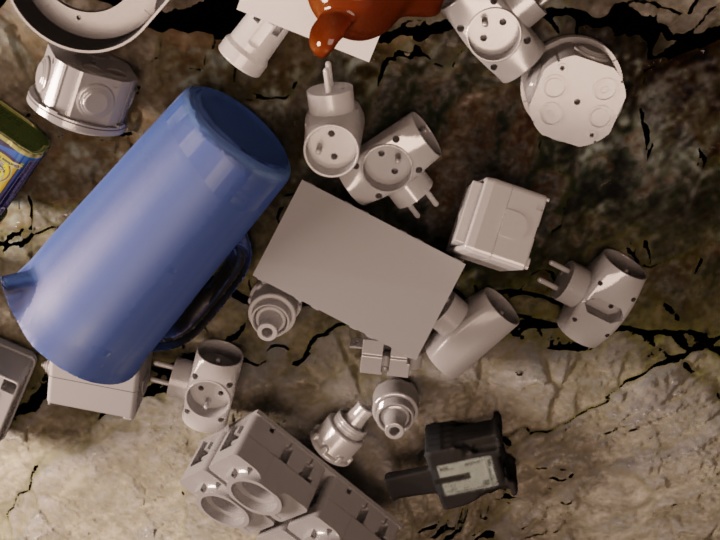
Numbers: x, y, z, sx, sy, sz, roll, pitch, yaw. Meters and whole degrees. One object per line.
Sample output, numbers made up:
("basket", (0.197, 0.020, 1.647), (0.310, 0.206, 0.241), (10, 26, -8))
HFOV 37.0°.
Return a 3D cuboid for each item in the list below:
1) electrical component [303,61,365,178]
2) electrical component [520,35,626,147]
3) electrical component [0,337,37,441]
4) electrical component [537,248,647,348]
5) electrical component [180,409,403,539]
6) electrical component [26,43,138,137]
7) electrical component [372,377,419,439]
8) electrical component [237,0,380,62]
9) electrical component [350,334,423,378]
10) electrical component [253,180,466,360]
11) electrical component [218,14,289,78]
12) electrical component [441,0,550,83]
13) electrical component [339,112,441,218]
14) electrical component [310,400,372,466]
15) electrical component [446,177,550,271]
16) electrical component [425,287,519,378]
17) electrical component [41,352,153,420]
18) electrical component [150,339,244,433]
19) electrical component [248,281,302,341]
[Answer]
("electrical component", (-0.022, -0.124, 0.849), (0.043, 0.077, 0.079), (-4, 116, 6))
("electrical component", (0.167, -0.139, 0.843), (0.080, 0.051, 0.080), (2, 117, 3))
("electrical component", (-0.374, 0.110, 1.006), (0.109, 0.056, 0.108), (25, 116, -9))
("electrical component", (0.192, 0.017, 0.927), (0.079, 0.043, 0.077), (26, 116, -9))
("electrical component", (-0.068, 0.225, 1.022), (0.186, 0.060, 0.105), (41, 136, -16))
("electrical component", (-0.218, -0.142, 0.852), (0.080, 0.080, 0.051), (21, 112, -7))
("electrical component", (0.032, 0.129, 0.986), (0.043, 0.062, 0.043), (1, 118, 3))
("electrical component", (-0.007, -0.263, 0.785), (0.105, 0.060, 0.186), (21, 117, -7))
("electrical component", (0.025, 0.061, 0.961), (0.066, 0.048, 0.055), (6, 125, 0))
("electrical component", (0.000, 0.000, 0.897), (0.150, 0.062, 0.089), (27, 91, 2))
("electrical component", (-0.082, -0.181, 0.845), (0.040, 0.040, 0.046), (36, 108, -14))
("electrical component", (0.115, -0.196, 0.820), (0.079, 0.044, 0.077), (-38, 109, 21))
("electrical component", (0.034, -0.078, 0.888), (0.077, 0.044, 0.079), (-32, 111, 18))
("electrical component", (-0.013, 0.150, 1.010), (0.048, 0.048, 0.062), (36, 107, -14))
("electrical component", (0.106, -0.037, 0.881), (0.061, 0.096, 0.061), (18, 87, -6))
("electrical component", (0.086, 0.045, 0.949), (0.079, 0.043, 0.077), (39, 113, -15))
("electrical component", (-0.243, 0.087, 0.982), (0.096, 0.061, 0.061), (11, 116, -2))
("electrical component", (-0.154, 0.103, 0.995), (0.079, 0.044, 0.077), (15, 117, -3))
("electrical component", (-0.077, 0.039, 0.946), (0.048, 0.062, 0.048), (2, 118, 3))
